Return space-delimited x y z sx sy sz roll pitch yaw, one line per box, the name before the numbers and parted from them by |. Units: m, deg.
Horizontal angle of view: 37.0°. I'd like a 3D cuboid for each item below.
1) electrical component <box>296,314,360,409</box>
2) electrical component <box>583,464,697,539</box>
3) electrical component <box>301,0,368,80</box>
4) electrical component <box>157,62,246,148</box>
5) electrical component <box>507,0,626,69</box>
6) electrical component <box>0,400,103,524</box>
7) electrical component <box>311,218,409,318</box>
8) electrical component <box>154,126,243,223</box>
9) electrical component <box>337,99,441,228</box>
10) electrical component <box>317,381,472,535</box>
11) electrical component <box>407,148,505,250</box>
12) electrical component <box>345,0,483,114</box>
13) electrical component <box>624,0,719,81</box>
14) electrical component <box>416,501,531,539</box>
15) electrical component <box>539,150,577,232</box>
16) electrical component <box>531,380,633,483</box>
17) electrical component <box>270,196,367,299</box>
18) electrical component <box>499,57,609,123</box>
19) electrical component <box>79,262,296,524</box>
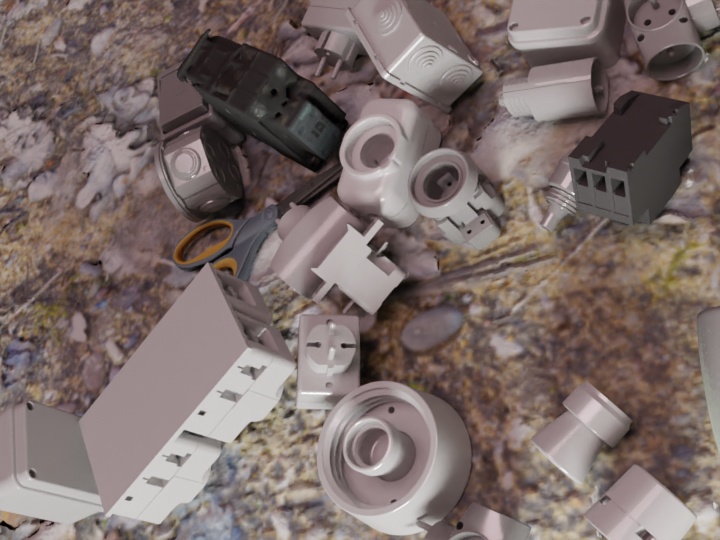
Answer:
electrical component | -0.023 0.064 0.819 0.047 0.076 0.065 2 65 -5
electrical component | 0.177 0.156 0.675 0.047 0.055 0.055 -48 52 -1
electrical component | -0.017 -0.205 0.965 0.066 0.047 0.076 16 78 36
electrical component | -0.154 -0.161 1.021 0.062 0.061 0.096 -22 59 22
electrical component | 0.168 -0.220 0.851 0.078 0.057 0.113 3 70 33
electrical component | -0.261 0.162 0.906 0.057 0.113 0.078 -27 57 23
electrical component | 0.000 0.000 0.848 0.064 0.042 0.081 39 93 -5
electrical component | -0.146 -0.088 0.971 0.051 0.080 0.080 -23 58 15
electrical component | 0.022 -0.090 0.880 0.054 0.059 0.095 7 73 34
electrical component | 0.019 0.132 0.779 0.108 0.060 0.108 -13 62 26
electrical component | 0.073 -0.059 0.836 0.058 0.057 0.078 -37 54 13
electrical component | 0.046 -0.187 0.886 0.048 0.100 0.099 -44 52 24
electrical component | 0.242 -0.191 0.799 0.079 0.044 0.077 -21 59 23
electrical component | 0.067 0.195 0.731 0.079 0.044 0.077 17 78 36
electrical component | 0.154 -0.057 0.799 0.035 0.035 0.061 31 90 38
electrical component | 0.149 0.108 0.720 0.055 0.045 0.045 -49 52 3
electrical component | -0.043 -0.028 0.901 0.077 0.044 0.079 -49 52 4
electrical component | 0.147 -0.137 0.834 0.081 0.043 0.043 -4 67 31
electrical component | -0.140 0.103 0.869 0.186 0.060 0.105 -49 43 16
